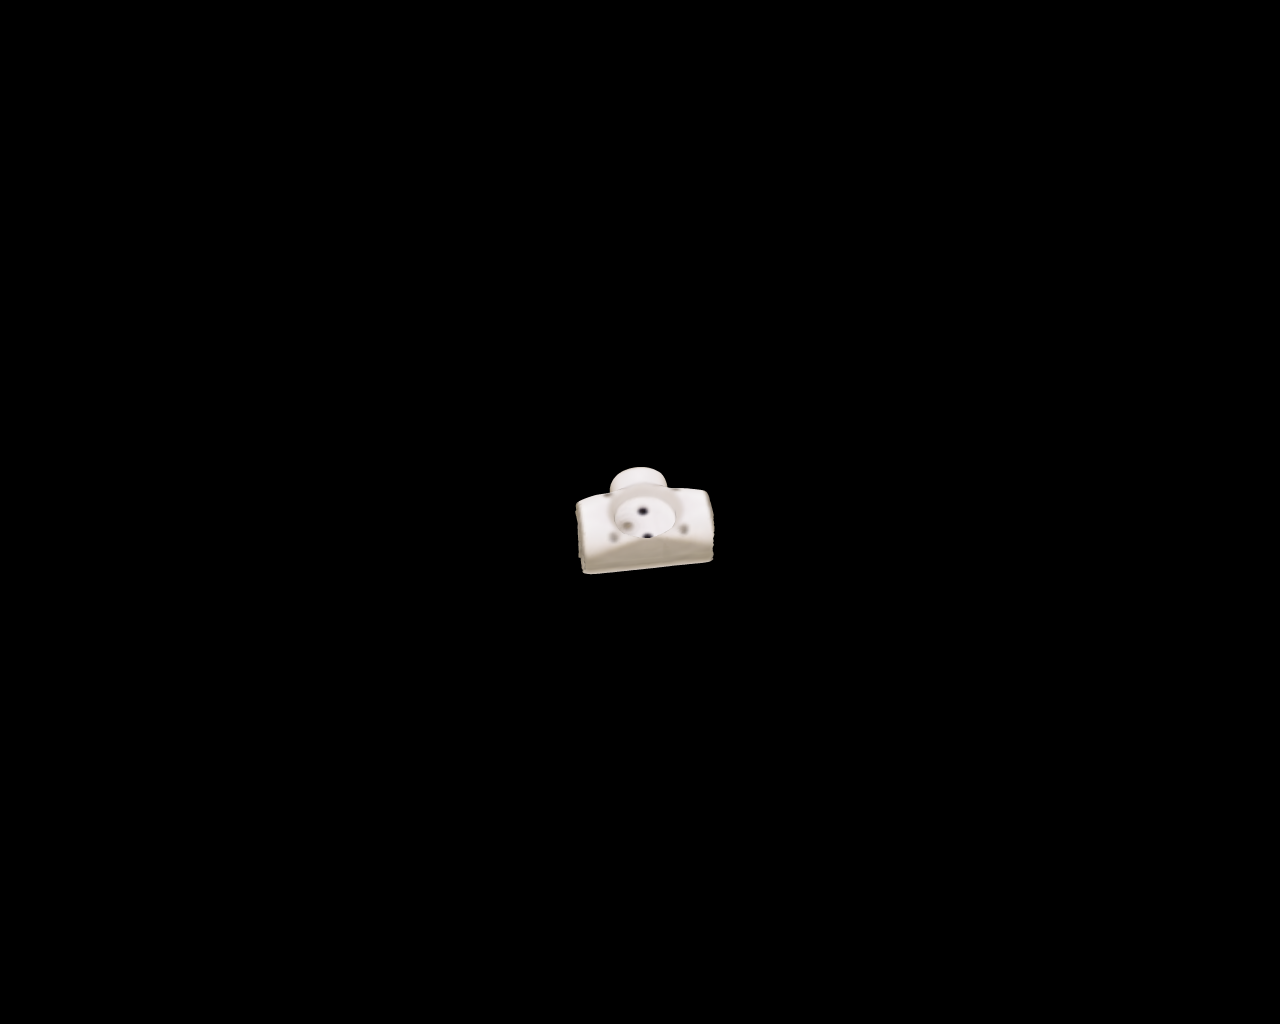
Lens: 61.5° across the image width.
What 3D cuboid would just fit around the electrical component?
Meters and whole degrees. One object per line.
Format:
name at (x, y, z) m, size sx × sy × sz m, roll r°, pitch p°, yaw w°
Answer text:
electrical component at (0.001, -0.003, 0.650) m, size 0.077 × 0.079 × 0.044 m, roll -5°, pitch -37°, yaw -4°
